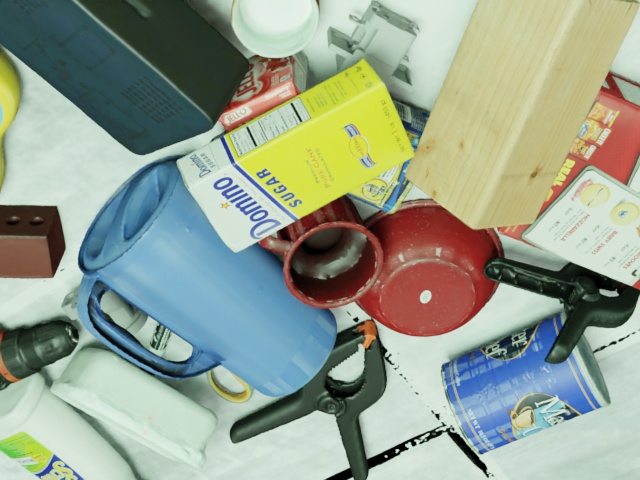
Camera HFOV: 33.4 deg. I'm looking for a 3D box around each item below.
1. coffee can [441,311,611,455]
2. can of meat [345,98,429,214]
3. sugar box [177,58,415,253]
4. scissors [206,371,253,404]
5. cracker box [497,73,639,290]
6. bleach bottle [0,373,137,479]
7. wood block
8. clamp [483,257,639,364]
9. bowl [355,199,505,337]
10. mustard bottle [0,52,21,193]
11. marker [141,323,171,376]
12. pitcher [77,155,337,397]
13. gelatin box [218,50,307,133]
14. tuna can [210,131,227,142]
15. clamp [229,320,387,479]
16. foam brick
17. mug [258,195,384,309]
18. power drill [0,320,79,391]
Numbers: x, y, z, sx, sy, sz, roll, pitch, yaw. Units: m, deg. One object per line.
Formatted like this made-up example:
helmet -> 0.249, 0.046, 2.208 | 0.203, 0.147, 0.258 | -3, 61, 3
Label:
coffee can -> 0.208, 0.145, 1.084 | 0.140, 0.103, 0.102 | -26, 120, 17
can of meat -> 0.048, -0.082, 0.960 | 0.083, 0.057, 0.102 | 22, 121, -16
sugar box -> -0.018, -0.066, 0.875 | 0.176, 0.048, 0.093 | -31, 136, 1
scissors -> -0.100, 0.096, 1.093 | 0.096, 0.016, 0.201 | -18, 129, 6
cracker box -> 0.289, -0.047, 0.972 | 0.213, 0.072, 0.164 | 20, 123, -14
bleach bottle -> -0.261, 0.249, 1.177 | 0.103, 0.068, 0.250 | -21, 125, 36
wood block -> 0.164, -0.120, 0.881 | 0.090, 0.090, 0.206 | -6, 127, -43
clamp -> 0.239, 0.048, 1.023 | 0.171, 0.120, 0.039 | -16, 152, -39
bowl -> 0.103, 0.041, 1.043 | 0.162, 0.055, 0.162 | 0, 123, 0
mustard bottle -> -0.316, -0.118, 0.937 | 0.096, 0.058, 0.192 | 17, 123, -10
marker -> -0.163, 0.095, 1.103 | 0.020, 0.020, 0.121 | 17, 122, -11
pitcher -> -0.103, 0.052, 1.004 | 0.149, 0.145, 0.242 | -37, 119, 19
gelatin box -> -0.049, -0.130, 0.907 | 0.073, 0.089, 0.030 | -24, 121, 16
tuna can -> -0.064, -0.061, 0.957 | 0.034, 0.086, 0.086 | -24, 121, 17
clamp -> 0.002, 0.169, 1.141 | 0.164, 0.036, 0.210 | 15, 121, -8
foam brick -> -0.290, 0.002, 1.021 | 0.078, 0.053, 0.051 | 1, 124, 0
mug -> -0.007, 0.001, 0.990 | 0.117, 0.081, 0.093 | 10, 118, -19
power drill -> -0.359, 0.076, 1.069 | 0.184, 0.057, 0.187 | -22, 121, 15
